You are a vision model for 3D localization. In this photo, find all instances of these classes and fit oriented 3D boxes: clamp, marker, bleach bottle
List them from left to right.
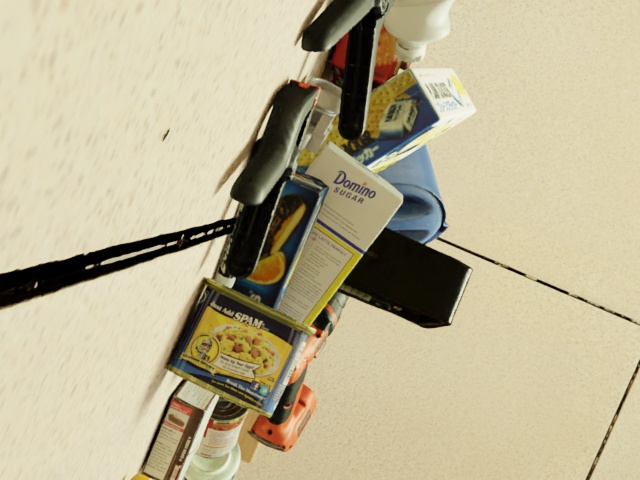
[{"bbox_3d":[-0.076,0.014,0.935,0.020,0.020,0.121,-62,175,-64],"label":"marker"},{"bbox_3d":[-0.039,-0.054,0.851,0.120,0.039,0.171,112,2,-49],"label":"clamp"},{"bbox_3d":[0.036,-0.209,0.922,0.164,0.036,0.210,47,58,-70],"label":"clamp"},{"bbox_3d":[0.114,-0.278,1.004,0.068,0.102,0.251,-60,164,-47],"label":"bleach bottle"}]

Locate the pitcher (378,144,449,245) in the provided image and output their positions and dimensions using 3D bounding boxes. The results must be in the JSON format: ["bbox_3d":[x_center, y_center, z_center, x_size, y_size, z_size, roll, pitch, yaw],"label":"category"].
[{"bbox_3d":[0.074,-0.109,1.404,0.149,0.145,0.243,64,14,-46],"label":"pitcher"}]

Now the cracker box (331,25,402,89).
[{"bbox_3d":[0.082,-0.268,1.176,0.164,0.072,0.214,5,108,-88],"label":"cracker box"}]

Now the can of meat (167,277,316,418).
[{"bbox_3d":[-0.067,0.091,0.894,0.057,0.102,0.084,87,28,-83],"label":"can of meat"}]

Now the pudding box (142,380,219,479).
[{"bbox_3d":[-0.132,0.181,1.058,0.113,0.039,0.090,-66,178,-78],"label":"pudding box"}]

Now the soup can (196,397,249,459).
[{"bbox_3d":[-0.117,0.196,1.204,0.102,0.068,0.068,111,3,-52],"label":"soup can"}]

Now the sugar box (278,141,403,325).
[{"bbox_3d":[-0.007,0.001,1.035,0.176,0.093,0.048,-53,-177,12],"label":"sugar box"}]

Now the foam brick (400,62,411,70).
[{"bbox_3d":[0.086,-0.254,1.345,0.053,0.078,0.051,-30,144,-87],"label":"foam brick"}]

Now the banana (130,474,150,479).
[{"bbox_3d":[-0.186,0.291,0.962,0.069,0.037,0.198,-92,-161,-46],"label":"banana"}]

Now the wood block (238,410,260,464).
[{"bbox_3d":[-0.098,0.208,1.526,0.090,0.090,0.206,-64,177,-53],"label":"wood block"}]

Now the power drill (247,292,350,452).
[{"bbox_3d":[-0.024,0.147,1.274,0.184,0.057,0.188,-50,158,-47],"label":"power drill"}]
